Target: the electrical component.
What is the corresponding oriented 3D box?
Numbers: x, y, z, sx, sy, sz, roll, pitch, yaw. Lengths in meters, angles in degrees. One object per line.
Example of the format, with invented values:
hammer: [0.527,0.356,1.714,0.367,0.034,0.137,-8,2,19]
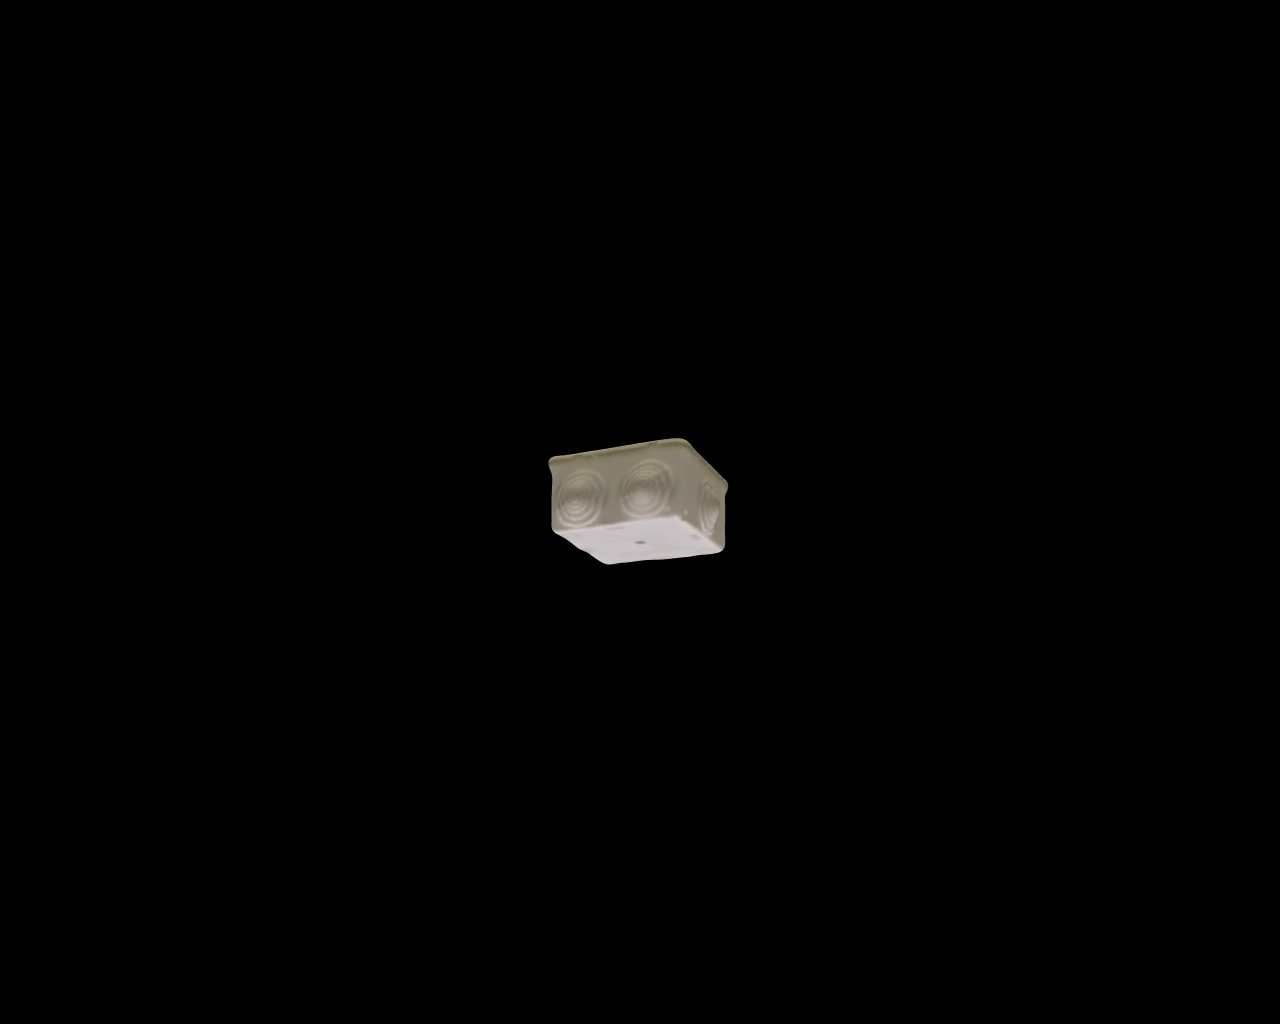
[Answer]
electrical component: [0.001,-0.003,0.650,0.100,0.048,0.099,-7,-19,20]
